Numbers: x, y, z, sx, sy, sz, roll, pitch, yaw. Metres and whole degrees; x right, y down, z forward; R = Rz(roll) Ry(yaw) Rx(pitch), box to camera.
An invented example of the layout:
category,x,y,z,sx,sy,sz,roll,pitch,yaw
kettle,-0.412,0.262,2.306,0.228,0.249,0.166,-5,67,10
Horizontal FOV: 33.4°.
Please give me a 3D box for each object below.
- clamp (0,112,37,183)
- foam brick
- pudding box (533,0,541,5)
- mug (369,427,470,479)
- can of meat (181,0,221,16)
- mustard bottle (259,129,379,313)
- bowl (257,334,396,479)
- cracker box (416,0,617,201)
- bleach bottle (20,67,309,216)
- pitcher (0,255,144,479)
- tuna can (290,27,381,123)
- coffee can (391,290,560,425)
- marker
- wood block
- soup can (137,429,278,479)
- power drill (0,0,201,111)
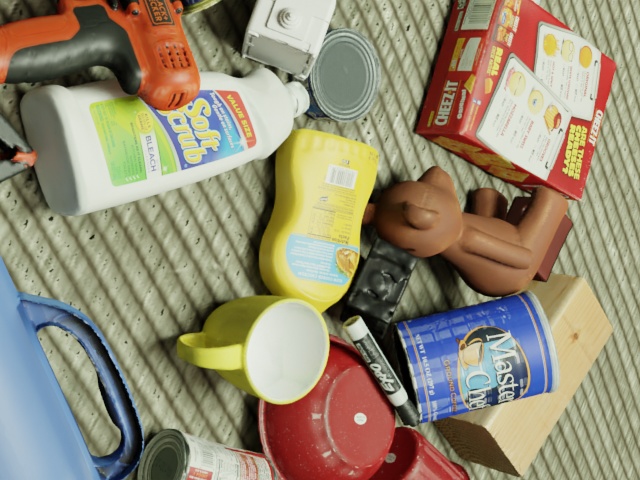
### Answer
category,x,y,z,sx,sy,sz,roll,pitch,yaw
clamp,-0.281,-0.064,0.737,0.171,0.039,0.120,23,81,-40
foam brick,0.232,-0.002,1.173,0.051,0.053,0.078,40,69,-36
pudding box,0.207,-0.291,1.101,0.113,0.039,0.090,28,74,-67
mug,0.087,0.248,1.050,0.081,0.093,0.117,46,43,-29
can of meat,-0.093,-0.241,0.865,0.102,0.058,0.084,-39,116,-31
mustard bottle,-0.007,0.001,0.965,0.096,0.058,0.191,12,87,-37
bowl,0.020,0.164,0.987,0.161,0.055,0.162,10,75,-42
cracker box,0.211,-0.151,1.125,0.213,0.072,0.164,22,82,-41
bleach bottle,-0.110,-0.098,0.865,0.250,0.068,0.102,-22,105,-40
pitcher,-0.236,0.096,0.736,0.149,0.145,0.243,-38,117,-53
tuna can,0.014,-0.151,0.981,0.085,0.034,0.086,-6,99,-40
coffee can,0.150,0.115,1.043,0.140,0.103,0.103,-13,107,-3
marker,0.059,0.123,0.978,0.020,0.020,0.121,-41,108,-30
wood block,0.218,0.140,1.154,0.206,0.090,0.090,-51,123,-24
soup can,-0.095,0.204,0.909,0.102,0.069,0.068,26,78,-39
power drill,-0.191,-0.170,0.759,0.187,0.057,0.184,-11,66,-29
